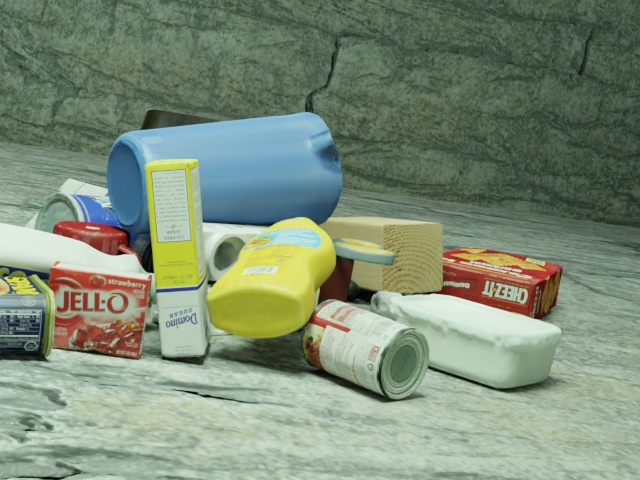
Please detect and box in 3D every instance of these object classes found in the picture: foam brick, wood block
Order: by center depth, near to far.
[{"bbox_3d":[0.000,0.053,1.257,0.051,0.078,0.053,4,11,-40],"label":"foam brick"},{"bbox_3d":[0.078,0.018,1.453,0.090,0.091,0.206,-2,4,-23],"label":"wood block"}]

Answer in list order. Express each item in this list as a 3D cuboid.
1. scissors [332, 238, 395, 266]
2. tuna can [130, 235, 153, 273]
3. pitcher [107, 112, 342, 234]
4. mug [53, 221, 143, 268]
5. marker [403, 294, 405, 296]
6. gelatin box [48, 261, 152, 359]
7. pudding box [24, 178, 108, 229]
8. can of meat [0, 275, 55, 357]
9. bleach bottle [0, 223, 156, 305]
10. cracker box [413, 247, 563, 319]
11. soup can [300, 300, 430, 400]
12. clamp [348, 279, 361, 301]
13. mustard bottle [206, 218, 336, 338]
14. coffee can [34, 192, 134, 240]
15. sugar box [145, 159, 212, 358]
[{"bbox_3d":[-0.008,0.002,1.260,0.202,0.016,0.096,12,8,11],"label":"scissors"},{"bbox_3d":[-0.179,0.024,1.220,0.034,0.086,0.085,18,11,40],"label":"tuna can"},{"bbox_3d":[-0.111,-0.066,1.185,0.242,0.149,0.145,-7,27,-35],"label":"pitcher"},{"bbox_3d":[-0.237,0.028,1.131,0.117,0.081,0.093,13,8,28],"label":"mug"},{"bbox_3d":[0.097,0.075,1.437,0.020,0.020,0.121,11,7,13],"label":"marker"},{"bbox_3d":[-0.198,0.062,0.946,0.089,0.073,0.030,9,7,-5],"label":"gelatin box"},{"bbox_3d":[-0.317,-0.024,1.358,0.090,0.113,0.039,15,-32,37],"label":"pudding box"},{"bbox_3d":[-0.279,0.063,0.909,0.083,0.057,0.102,3,9,-26],"label":"can of meat"},{"bbox_3d":[-0.264,0.031,1.003,0.250,0.103,0.068,6,37,-26],"label":"bleach bottle"},{"bbox_3d":[0.243,0.061,1.518,0.164,0.072,0.213,11,8,21],"label":"cracker box"},{"bbox_3d":[0.041,0.099,0.977,0.068,0.068,0.102,2,11,-45],"label":"soup can"},{"bbox_3d":[-0.039,0.003,1.416,0.209,0.036,0.165,45,-10,-31],"label":"clamp"},{"bbox_3d":[-0.036,0.026,1.045,0.096,0.058,0.191,-4,24,18],"label":"mustard bottle"},{"bbox_3d":[-0.250,-0.001,1.261,0.140,0.103,0.103,2,10,-44],"label":"coffee can"},{"bbox_3d":[-0.131,0.014,0.989,0.048,0.176,0.093,-2,6,-1],"label":"sugar box"}]
